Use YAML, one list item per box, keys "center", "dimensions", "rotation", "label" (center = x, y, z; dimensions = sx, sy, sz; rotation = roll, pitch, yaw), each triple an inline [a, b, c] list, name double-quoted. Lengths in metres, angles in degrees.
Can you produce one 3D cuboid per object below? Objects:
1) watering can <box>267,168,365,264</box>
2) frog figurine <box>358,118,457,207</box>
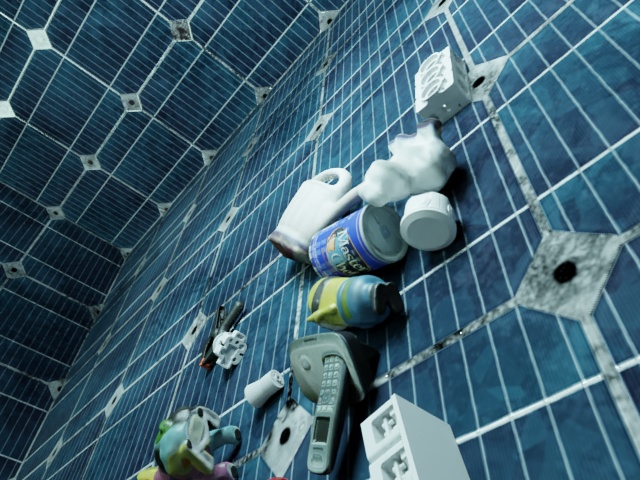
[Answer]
- center: [0.003, -0.053, 1.056]
  dimensions: [0.103, 0.226, 0.349]
  rotation: [34, -8, -23]
  label: "watering can"
- center: [0.141, -0.101, 0.831]
  dimensions: [0.137, 0.162, 0.120]
  rotation: [1, -42, 41]
  label: "frog figurine"
